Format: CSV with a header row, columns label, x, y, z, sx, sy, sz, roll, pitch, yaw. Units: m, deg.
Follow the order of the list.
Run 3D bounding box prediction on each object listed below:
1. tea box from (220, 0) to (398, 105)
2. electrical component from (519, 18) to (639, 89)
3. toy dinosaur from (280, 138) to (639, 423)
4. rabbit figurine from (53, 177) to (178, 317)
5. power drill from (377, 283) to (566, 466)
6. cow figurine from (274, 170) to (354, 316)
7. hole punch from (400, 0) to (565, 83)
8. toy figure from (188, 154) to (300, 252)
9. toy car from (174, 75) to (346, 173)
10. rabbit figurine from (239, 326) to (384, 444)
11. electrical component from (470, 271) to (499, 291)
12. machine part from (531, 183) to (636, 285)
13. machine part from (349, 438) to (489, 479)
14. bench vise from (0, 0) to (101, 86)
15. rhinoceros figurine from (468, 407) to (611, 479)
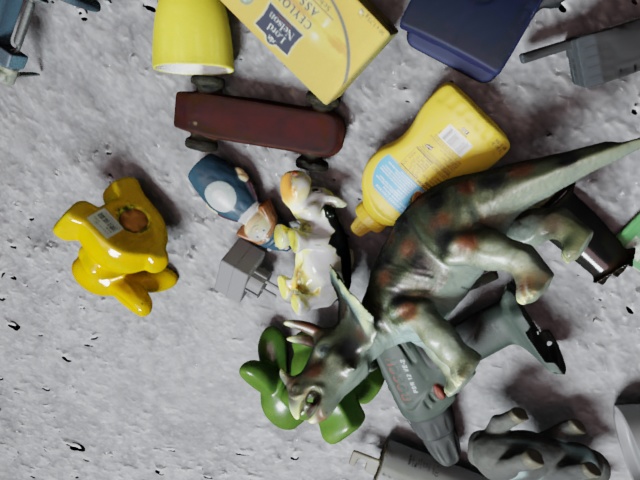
label,x,y,z,sx,sy,sz,roll,pitch,yaw
tea box,-0.015,-0.232,0.538,0.169,0.068,0.098,42,118,-5
electrical component,0.253,-0.170,0.500,0.119,0.075,0.047,-15,104,17
toy dinosaur,0.122,0.020,0.538,0.192,0.131,0.404,40,101,21
rabbit figurine,-0.270,0.022,0.725,0.162,0.122,0.173,43,130,-11
power drill,0.178,0.154,0.645,0.207,0.086,0.232,-29,99,31
cow figurine,0.000,-0.002,0.635,0.098,0.068,0.167,-10,111,-25
hole punch,0.146,-0.221,0.509,0.142,0.092,0.115,30,111,9
toy figure,-0.094,-0.038,0.664,0.154,0.058,0.064,43,140,-4
toy car,-0.070,-0.136,0.622,0.202,0.053,0.089,10,107,9
rabbit figurine,-0.030,0.195,0.697,0.159,0.121,0.170,41,130,-8
electrical component,0.155,0.016,0.602,0.102,0.078,0.045,-23,142,27
machine part,0.263,-0.013,0.570,0.139,0.039,0.084,42,107,13
machine part,0.157,0.328,0.707,0.243,0.079,0.079,19,113,10
bench vise,-0.342,-0.301,0.611,0.224,0.129,0.240,30,108,4
rhinoceros figurine,0.262,0.262,0.620,0.190,0.073,0.112,21,123,-19
